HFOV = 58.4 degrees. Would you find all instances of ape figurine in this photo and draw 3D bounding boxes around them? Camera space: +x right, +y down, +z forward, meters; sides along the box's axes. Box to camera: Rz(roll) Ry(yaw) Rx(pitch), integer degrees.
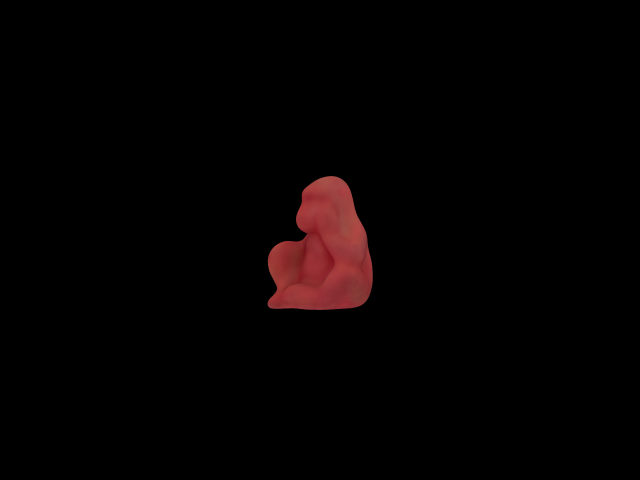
[{"bbox_3d":[0.004,0.001,0.400,0.076,0.092,0.077,0,0,-31],"label":"ape figurine"}]
